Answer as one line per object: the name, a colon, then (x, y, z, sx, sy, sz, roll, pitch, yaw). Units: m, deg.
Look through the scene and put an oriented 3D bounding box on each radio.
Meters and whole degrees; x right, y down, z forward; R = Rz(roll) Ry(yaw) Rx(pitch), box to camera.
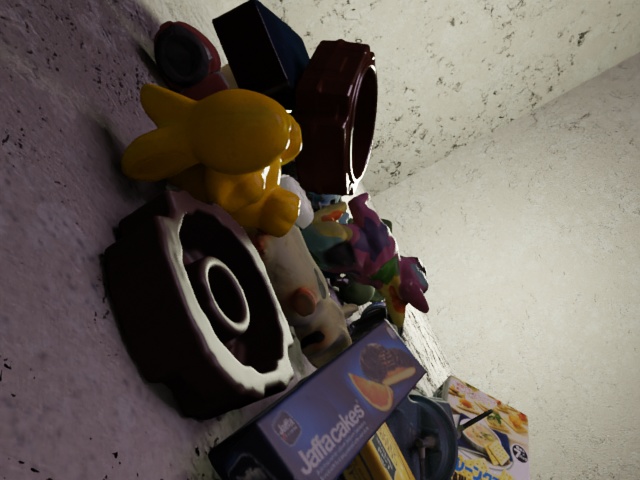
radio: (-0.066, -0.262, 0.817, 0.131, 0.073, 0.229, 69, 17, -1)

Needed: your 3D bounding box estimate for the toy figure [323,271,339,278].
toy figure: (-0.003, -0.002, 0.958, 0.064, 0.058, 0.155, 107, -31, -45)

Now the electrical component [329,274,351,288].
electrical component: (0.030, 0.038, 0.987, 0.045, 0.078, 0.102, 23, 32, -41)

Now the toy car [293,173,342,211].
toy car: (-0.015, -0.107, 0.963, 0.162, 0.109, 0.102, -63, 158, -70)

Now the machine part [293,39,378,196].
machine part: (0.030, -0.183, 0.824, 0.201, 0.087, 0.201, 85, 20, -50)

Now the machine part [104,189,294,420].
machine part: (-0.085, 0.048, 0.409, 0.179, 0.056, 0.179, 58, 12, -20)

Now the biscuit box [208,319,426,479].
biscuit box: (0.010, 0.127, 0.407, 0.063, 0.059, 0.202, 52, 31, 10)

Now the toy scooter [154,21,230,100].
toy scooter: (-0.148, -0.202, 0.715, 0.183, 0.075, 0.135, 61, 10, -22)

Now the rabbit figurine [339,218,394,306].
rabbit figurine: (0.077, 0.061, 1.057, 0.158, 0.121, 0.170, 74, 30, -49)

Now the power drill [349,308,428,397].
power drill: (0.122, 0.227, 0.927, 0.232, 0.086, 0.207, -28, 97, -77)

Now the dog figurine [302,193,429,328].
dog figurine: (0.074, 0.043, 0.849, 0.191, 0.108, 0.219, -24, 75, -39)

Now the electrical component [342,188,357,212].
electrical component: (0.029, -0.076, 1.129, 0.074, 0.119, 0.048, 51, 14, -57)

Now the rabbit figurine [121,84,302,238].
rabbit figurine: (-0.080, -0.084, 0.467, 0.173, 0.162, 0.122, 156, -51, -73)

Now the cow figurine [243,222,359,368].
cow figurine: (-0.026, 0.059, 0.611, 0.195, 0.085, 0.127, 61, 16, 2)

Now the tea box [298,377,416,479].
tea box: (0.035, 0.213, 0.528, 0.169, 0.068, 0.098, 63, 10, 0)

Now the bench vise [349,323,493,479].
bench vise: (0.115, 0.224, 0.693, 0.240, 0.129, 0.224, 23, 44, -47)

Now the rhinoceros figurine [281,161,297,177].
rhinoceros figurine: (-0.077, -0.150, 0.838, 0.190, 0.112, 0.073, -178, -77, -88)
